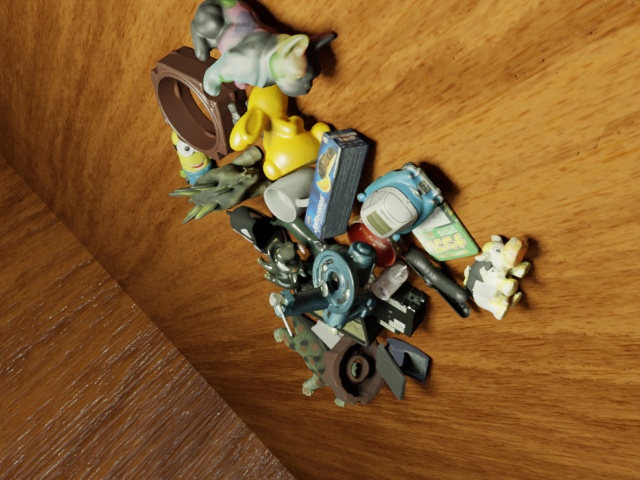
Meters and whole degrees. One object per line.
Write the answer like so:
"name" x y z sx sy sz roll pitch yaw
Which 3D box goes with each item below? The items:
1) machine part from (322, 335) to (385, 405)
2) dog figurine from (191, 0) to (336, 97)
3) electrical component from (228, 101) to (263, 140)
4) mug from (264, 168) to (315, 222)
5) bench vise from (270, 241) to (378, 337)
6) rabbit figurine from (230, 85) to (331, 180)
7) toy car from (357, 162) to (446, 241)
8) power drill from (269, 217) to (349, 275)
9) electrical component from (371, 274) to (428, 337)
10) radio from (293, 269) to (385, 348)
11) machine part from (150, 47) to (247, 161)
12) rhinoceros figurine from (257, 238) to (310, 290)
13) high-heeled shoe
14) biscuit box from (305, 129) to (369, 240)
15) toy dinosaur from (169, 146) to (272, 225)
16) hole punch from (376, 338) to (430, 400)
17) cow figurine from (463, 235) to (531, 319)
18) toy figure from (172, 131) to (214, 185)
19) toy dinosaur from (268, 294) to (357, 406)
"machine part" 0.090 0.321 1.348 0.179 0.179 0.056 55 152 -16
"dog figurine" -0.087 -0.313 0.849 0.219 0.108 0.191 -4 103 37
"electrical component" -0.125 -0.227 1.045 0.045 0.078 0.102 44 156 57
"mug" -0.039 -0.098 1.051 0.110 0.107 0.080 2 129 47
"bench vise" 0.006 0.104 0.999 0.129 0.240 0.223 57 138 27
"rabbit figurine" -0.081 -0.199 0.964 0.122 0.162 0.173 -6 106 67
"toy car" 0.123 -0.051 0.884 0.109 0.103 0.161 48 154 -6
"power drill" -0.002 -0.003 1.152 0.207 0.086 0.232 42 157 -7
"electrical component" 0.163 0.142 1.145 0.115 0.058 0.134 33 148 24
"radio" 0.040 0.149 1.288 0.230 0.073 0.130 24 144 31
"machine part" -0.247 -0.277 1.112 0.201 0.087 0.201 30 145 25
"rhinoceros figurine" -0.076 0.057 1.185 0.112 0.073 0.190 39 160 18
"high-heeled shoe" -0.112 -0.008 1.218 0.248 0.086 0.145 32 174 -39
"biscuit box" 0.026 -0.095 0.957 0.059 0.063 0.202 50 141 37
"toy dinosaur" -0.202 -0.109 1.137 0.471 0.198 0.105 -18 103 59
"hole punch" 0.196 0.297 1.282 0.116 0.092 0.142 50 158 38
"cow figurine" 0.284 0.047 0.876 0.098 0.068 0.167 32 147 32
"toy figure" -0.302 -0.193 1.288 0.089 0.082 0.180 29 149 29
"toy dinosaur" -0.004 0.316 1.516 0.192 0.131 0.404 -21 107 45
